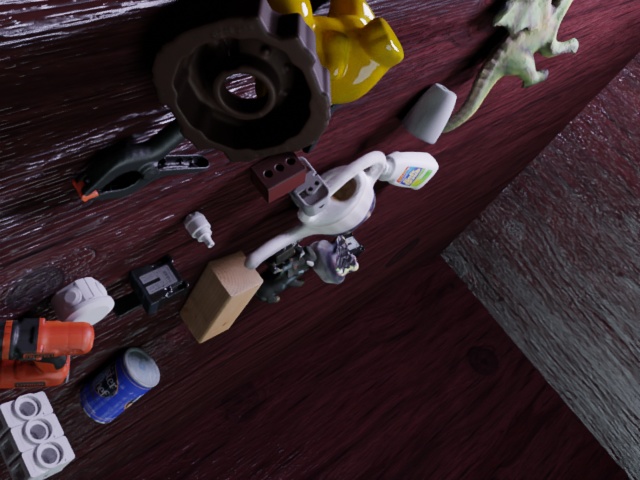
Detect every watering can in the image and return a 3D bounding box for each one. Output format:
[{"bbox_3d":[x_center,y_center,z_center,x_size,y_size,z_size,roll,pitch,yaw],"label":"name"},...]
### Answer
[{"bbox_3d":[0.003,-0.054,1.069,0.347,0.105,0.223,-41,164,4],"label":"watering can"}]

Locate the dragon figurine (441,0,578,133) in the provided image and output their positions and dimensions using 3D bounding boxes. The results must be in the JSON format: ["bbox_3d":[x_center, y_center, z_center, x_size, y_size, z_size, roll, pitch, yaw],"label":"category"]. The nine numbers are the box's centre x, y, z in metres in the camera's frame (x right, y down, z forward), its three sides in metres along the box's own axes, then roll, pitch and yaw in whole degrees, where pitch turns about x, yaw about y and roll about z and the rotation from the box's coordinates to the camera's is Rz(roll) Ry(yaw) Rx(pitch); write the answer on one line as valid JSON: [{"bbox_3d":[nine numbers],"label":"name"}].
[{"bbox_3d":[0.374,-0.392,1.003,0.409,0.124,0.239,-42,148,5],"label":"dragon figurine"}]

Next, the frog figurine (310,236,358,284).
[{"bbox_3d":[0.010,0.061,1.417,0.158,0.135,0.125,-11,-133,44],"label":"frog figurine"}]
